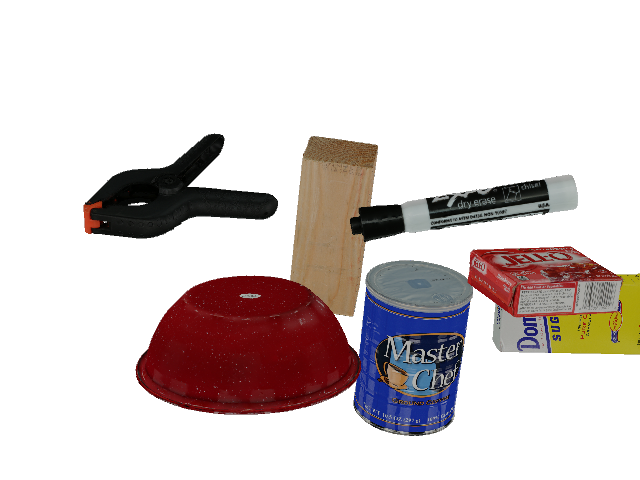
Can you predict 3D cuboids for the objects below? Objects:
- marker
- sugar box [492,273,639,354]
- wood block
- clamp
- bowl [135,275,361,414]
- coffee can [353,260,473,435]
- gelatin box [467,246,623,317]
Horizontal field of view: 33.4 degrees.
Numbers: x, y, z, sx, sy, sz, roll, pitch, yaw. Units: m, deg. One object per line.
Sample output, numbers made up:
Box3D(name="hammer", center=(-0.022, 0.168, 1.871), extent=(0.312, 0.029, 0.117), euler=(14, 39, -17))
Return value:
Box3D(name="marker", center=(0.076, -0.017, 0.573), extent=(0.121, 0.020, 0.020), euler=(-9, 0, 2))
Box3D(name="sugar box", center=(0.298, 0.087, 1.271), extent=(0.176, 0.093, 0.048), euler=(0, 18, -4))
Box3D(name="wood block", center=(0.015, -0.019, 1.373), extent=(0.090, 0.206, 0.090), euler=(8, 25, 3))
Box3D(name="clamp", center=(-0.137, -0.049, 0.974), extent=(0.171, 0.039, 0.120), euler=(-10, 38, -21))
Box3D(name="bowl", center=(-0.051, 0.065, 0.757), extent=(0.162, 0.055, 0.162), euler=(0, 16, 0))
Box3D(name="coffee can", center=(0.089, 0.103, 1.043), extent=(0.103, 0.140, 0.103), euler=(4, 23, -2))
Box3D(name="gelatin box", center=(0.164, 0.029, 0.785), extent=(0.089, 0.030, 0.073), euler=(-1, 18, -18))
